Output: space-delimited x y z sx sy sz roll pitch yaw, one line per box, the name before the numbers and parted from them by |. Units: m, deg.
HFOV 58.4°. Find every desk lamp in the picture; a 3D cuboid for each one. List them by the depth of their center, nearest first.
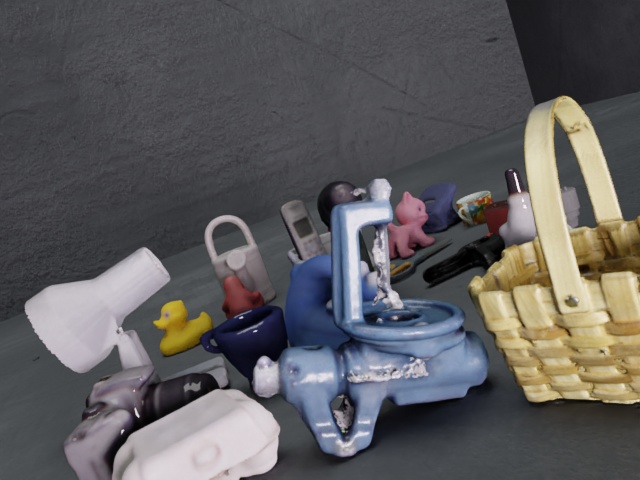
desk lamp | -0.256 0.130 0.776 0.203 0.214 0.117 -22 10 -12

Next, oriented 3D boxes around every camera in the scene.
camera | -0.185 0.191 0.626 0.136 0.101 0.143 -19 9 7

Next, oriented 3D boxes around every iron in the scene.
iron | 0.037 0.078 0.700 0.119 0.141 0.257 -25 11 -30

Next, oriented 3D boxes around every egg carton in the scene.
egg carton | -0.114 0.199 0.531 0.151 0.069 0.107 -24 10 -26

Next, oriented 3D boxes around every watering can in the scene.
watering can | -0.165 0.043 1.159 0.101 0.194 0.172 -25 11 -30

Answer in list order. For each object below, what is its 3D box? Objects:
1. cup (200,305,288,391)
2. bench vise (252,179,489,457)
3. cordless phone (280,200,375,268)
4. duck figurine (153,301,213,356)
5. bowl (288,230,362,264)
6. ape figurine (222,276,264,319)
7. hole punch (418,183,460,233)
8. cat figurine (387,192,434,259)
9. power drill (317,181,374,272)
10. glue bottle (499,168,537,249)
cup | -0.088 0.144 0.718 0.117 0.095 0.092 -17 10 18
bench vise | 0.036 0.068 0.509 0.208 0.220 0.121 -24 10 -25
cordless phone | 0.010 0.004 1.053 0.148 0.185 0.093 -26 11 -35
duck figurine | -0.253 0.152 1.048 0.105 0.086 0.077 -24 10 -25
bowl | 0.019 0.035 1.201 0.167 0.075 0.167 -19 9 4
ape figurine | -0.149 0.109 1.062 0.077 0.092 0.076 -17 10 13
hole punch | 0.254 -0.072 1.280 0.101 0.091 0.108 -25 11 -30
cat figurine | 0.174 -0.036 1.155 0.128 0.118 0.067 -27 12 -40
power drill | 0.052 0.007 0.870 0.075 0.208 0.229 -20 9 -3
glue bottle | 0.231 0.004 0.627 0.037 0.173 0.078 -27 12 -36
